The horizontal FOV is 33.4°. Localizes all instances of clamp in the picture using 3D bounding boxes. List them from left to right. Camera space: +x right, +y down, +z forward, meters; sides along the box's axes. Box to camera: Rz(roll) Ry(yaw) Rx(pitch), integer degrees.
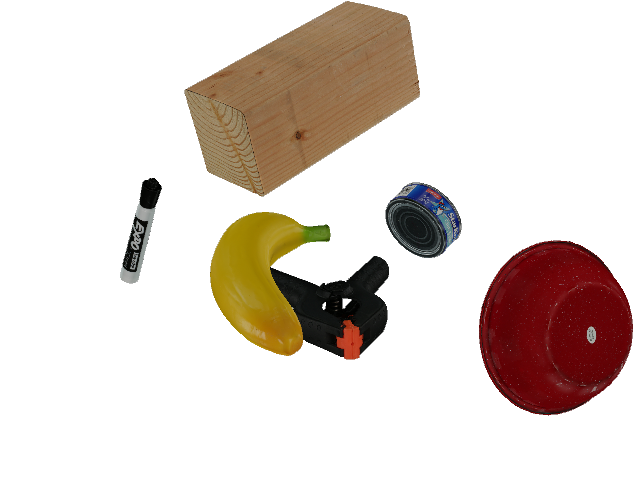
[{"bbox_3d":[0.002,0.053,0.908,0.120,0.039,0.171,-9,17,3],"label":"clamp"}]

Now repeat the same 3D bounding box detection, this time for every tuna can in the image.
[{"bbox_3d":[0.117,-0.022,1.227,0.086,0.086,0.033,0,35,49],"label":"tuna can"}]

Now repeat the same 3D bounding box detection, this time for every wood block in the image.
[{"bbox_3d":[-0.012,-0.138,1.006,0.205,0.091,0.090,-34,40,-28],"label":"wood block"}]

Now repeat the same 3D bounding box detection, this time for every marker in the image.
[{"bbox_3d":[-0.174,-0.009,1.033,0.020,0.121,0.020,14,35,-10],"label":"marker"}]

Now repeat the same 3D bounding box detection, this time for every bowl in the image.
[{"bbox_3d":[0.225,0.081,0.958,0.161,0.162,0.055,0,2,-24],"label":"bowl"}]

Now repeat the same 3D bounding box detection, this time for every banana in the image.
[{"bbox_3d":[-0.036,0.017,0.671,0.069,0.037,0.197,-1,21,6],"label":"banana"}]
